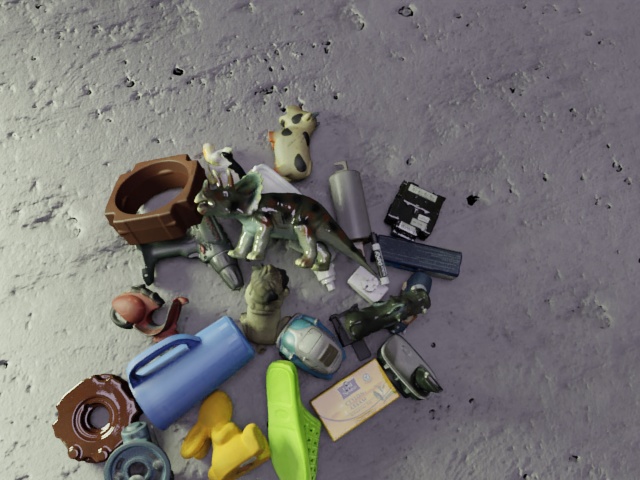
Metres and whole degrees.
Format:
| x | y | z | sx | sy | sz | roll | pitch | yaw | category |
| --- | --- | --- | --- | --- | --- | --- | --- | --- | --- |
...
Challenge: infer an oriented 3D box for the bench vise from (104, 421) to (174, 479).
| x | y | z | sx | sy | sz | roll | pitch | yaw | category |
| --- | --- | --- | --- | --- | --- | --- | --- | --- | --- |
| -0.333 | 0.468 | 0.995 | 0.129 | 0.241 | 0.223 | -2 | 93 | -8 | bench vise |

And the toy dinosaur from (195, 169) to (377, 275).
| x | y | z | sx | sy | sz | roll | pitch | yaw | category |
| --- | --- | --- | --- | --- | --- | --- | --- | --- | --- |
| -0.065 | -0.039 | 1.135 | 0.405 | 0.131 | 0.192 | 9 | 88 | -17 | toy dinosaur |

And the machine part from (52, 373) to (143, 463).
| x | y | z | sx | sy | sz | roll | pitch | yaw | category |
| --- | --- | --- | --- | --- | --- | --- | --- | --- | --- |
| -0.461 | 0.368 | 1.118 | 0.179 | 0.056 | 0.179 | 1 | 73 | -4 | machine part |

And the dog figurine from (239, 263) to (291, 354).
| x | y | z | sx | sy | sz | roll | pitch | yaw | category |
| --- | --- | --- | --- | --- | --- | --- | --- | --- | --- |
| -0.117 | 0.147 | 1.131 | 0.121 | 0.190 | 0.172 | -7 | 77 | -5 | dog figurine |

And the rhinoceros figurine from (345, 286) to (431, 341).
| x | y | z | sx | sy | sz | roll | pitch | yaw | category |
| --- | --- | --- | --- | --- | --- | --- | --- | --- | --- |
| 0.141 | 0.152 | 1.142 | 0.190 | 0.112 | 0.073 | -19 | 72 | -7 | rhinoceros figurine |

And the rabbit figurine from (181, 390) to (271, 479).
| x | y | z | sx | sy | sz | roll | pitch | yaw | category |
| --- | --- | --- | --- | --- | --- | --- | --- | --- | --- |
| -0.201 | 0.402 | 1.111 | 0.162 | 0.121 | 0.173 | -31 | 64 | -2 | rabbit figurine |

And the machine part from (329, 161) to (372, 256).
| x | y | z | sx | sy | sz | roll | pitch | yaw | category |
| --- | --- | --- | --- | --- | --- | --- | --- | --- | --- |
| 0.073 | -0.074 | 1.262 | 0.079 | 0.079 | 0.243 | -8 | 74 | -6 | machine part |

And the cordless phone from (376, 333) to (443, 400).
| x | y | z | sx | sy | sz | roll | pitch | yaw | category |
| --- | --- | --- | --- | --- | --- | --- | --- | --- | --- |
| 0.188 | 0.267 | 1.120 | 0.089 | 0.184 | 0.146 | -39 | 81 | -8 | cordless phone |

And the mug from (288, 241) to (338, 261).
| x | y | z | sx | sy | sz | roll | pitch | yaw | category |
| --- | --- | --- | --- | --- | --- | --- | --- | --- | --- |
| -0.003 | -0.004 | 1.241 | 0.107 | 0.081 | 0.109 | 34 | 72 | -4 | mug |

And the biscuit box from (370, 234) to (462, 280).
| x | y | z | sx | sy | sz | roll | pitch | yaw | category |
| --- | --- | --- | --- | --- | --- | --- | --- | --- | --- |
| 0.221 | 0.040 | 1.248 | 0.203 | 0.059 | 0.063 | 13 | 76 | 0 | biscuit box |

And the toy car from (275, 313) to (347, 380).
| x | y | z | sx | sy | sz | roll | pitch | yaw | category |
| --- | --- | --- | --- | --- | --- | --- | --- | --- | --- |
| -0.007 | 0.235 | 1.141 | 0.161 | 0.103 | 0.109 | 43 | 74 | -16 | toy car |

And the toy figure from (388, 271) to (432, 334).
| x | y | z | sx | sy | sz | roll | pitch | yaw | category |
| --- | --- | --- | --- | --- | --- | --- | --- | --- | --- |
| 0.201 | 0.145 | 1.221 | 0.064 | 0.057 | 0.154 | 25 | 76 | 23 | toy figure |

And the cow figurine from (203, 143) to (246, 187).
| x | y | z | sx | sy | sz | roll | pitch | yaw | category |
| --- | --- | --- | --- | --- | --- | --- | --- | --- | --- |
| -0.216 | -0.160 | 1.271 | 0.098 | 0.068 | 0.167 | -18 | 81 | -15 | cow figurine |

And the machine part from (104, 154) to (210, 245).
| x | y | z | sx | sy | sz | roll | pitch | yaw | category |
| --- | --- | --- | --- | --- | --- | --- | --- | --- | --- |
| -0.354 | -0.089 | 1.186 | 0.201 | 0.087 | 0.201 | -9 | 45 | 10 | machine part |

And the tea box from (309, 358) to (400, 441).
| x | y | z | sx | sy | sz | roll | pitch | yaw | category |
| --- | --- | --- | --- | --- | --- | --- | --- | --- | --- |
| 0.072 | 0.340 | 1.152 | 0.170 | 0.068 | 0.098 | -33 | 79 | -10 | tea box |

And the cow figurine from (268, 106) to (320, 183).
| x | y | z | sx | sy | sz | roll | pitch | yaw | category |
| --- | --- | --- | --- | --- | --- | --- | --- | --- | --- |
| -0.057 | -0.236 | 1.295 | 0.127 | 0.085 | 0.195 | -7 | 73 | 1 | cow figurine |

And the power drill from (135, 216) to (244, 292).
| x | y | z | sx | sy | sz | roll | pitch | yaw | category |
| --- | --- | --- | --- | --- | --- | --- | --- | --- | --- |
| -0.299 | 0.036 | 1.208 | 0.207 | 0.086 | 0.232 | -20 | 75 | -5 | power drill |

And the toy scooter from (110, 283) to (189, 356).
| x | y | z | sx | sy | sz | roll | pitch | yaw | category |
| --- | --- | --- | --- | --- | --- | --- | --- | --- | --- |
| -0.356 | 0.155 | 1.159 | 0.184 | 0.075 | 0.135 | 36 | 101 | 4 | toy scooter |

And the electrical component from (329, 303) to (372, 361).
| x | y | z | sx | sy | sz | roll | pitch | yaw | category |
| --- | --- | --- | --- | --- | --- | --- | --- | --- | --- |
| 0.076 | 0.210 | 1.199 | 0.075 | 0.047 | 0.119 | -22 | 75 | -9 | electrical component |

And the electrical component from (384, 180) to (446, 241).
| x | y | z | sx | sy | sz | roll | pitch | yaw | category |
| --- | --- | --- | --- | --- | --- | --- | --- | --- | --- |
| 0.220 | -0.061 | 1.278 | 0.115 | 0.058 | 0.134 | 26 | 75 | 6 | electrical component |
